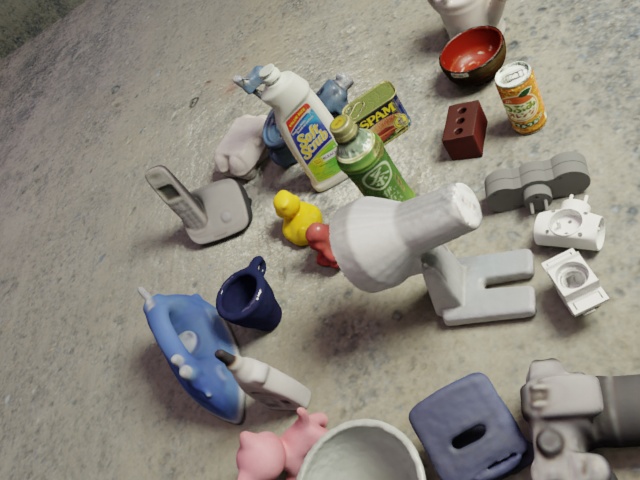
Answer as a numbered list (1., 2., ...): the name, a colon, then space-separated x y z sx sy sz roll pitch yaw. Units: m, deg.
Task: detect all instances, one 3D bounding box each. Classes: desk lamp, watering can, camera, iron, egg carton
1. desk lamp: 0.144 0.015 0.721 0.202 0.214 0.118 -12 52 28
2. watering can: 0.257 -0.430 0.998 0.172 0.195 0.101 0 58 35
3. camera: 0.280 0.186 0.575 0.136 0.101 0.143 -13 51 27
4. iron: -0.209 0.172 0.900 0.118 0.142 0.257 -43 44 -1
5. egg carton: -0.152 -0.196 1.195 0.107 0.070 0.150 12 65 40

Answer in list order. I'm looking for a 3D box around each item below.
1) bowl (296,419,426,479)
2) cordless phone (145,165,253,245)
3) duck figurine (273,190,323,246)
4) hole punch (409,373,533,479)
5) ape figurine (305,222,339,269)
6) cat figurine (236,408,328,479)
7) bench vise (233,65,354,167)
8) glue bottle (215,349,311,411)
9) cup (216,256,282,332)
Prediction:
1. bowl: 0.056 0.300 0.664 0.167 0.075 0.167 -19 49 23
2. cordless phone: -0.226 -0.081 1.075 0.147 0.186 0.094 -20 48 22
3. duck figurine: -0.046 -0.046 0.994 0.077 0.086 0.104 -35 44 7
4. hole punch: 0.169 0.216 0.637 0.108 0.091 0.101 -33 45 9
5. ape figurine: 0.008 0.003 0.913 0.076 0.092 0.077 -32 45 11
6. cat figurine: -0.053 0.266 0.735 0.128 0.118 0.067 -44 44 -2
7. bench vise: -0.049 -0.263 1.066 0.207 0.220 0.121 -45 44 -3
8. glue bottle: -0.085 0.187 0.778 0.078 0.174 0.037 -7 54 31
9. cup: -0.100 0.094 0.917 0.091 0.095 0.118 1 59 36
